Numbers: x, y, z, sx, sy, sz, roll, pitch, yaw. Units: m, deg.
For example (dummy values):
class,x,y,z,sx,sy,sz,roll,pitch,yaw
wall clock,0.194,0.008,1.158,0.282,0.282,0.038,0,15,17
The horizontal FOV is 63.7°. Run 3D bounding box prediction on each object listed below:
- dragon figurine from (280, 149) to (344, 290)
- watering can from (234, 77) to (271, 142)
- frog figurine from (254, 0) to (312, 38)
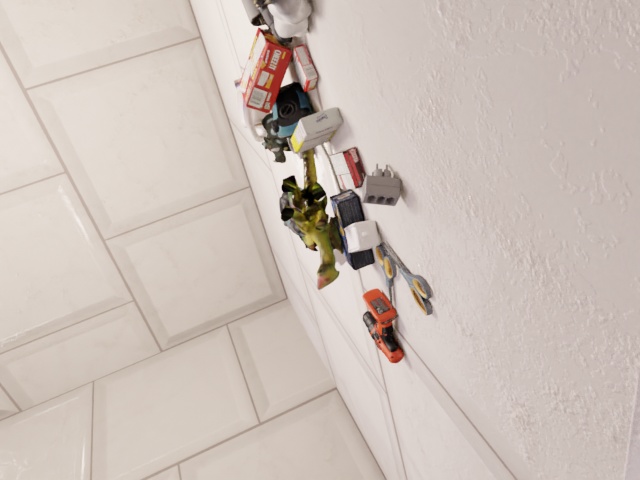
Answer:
class,x,y,z,sx,sy,sz,roll,pitch,yaw
dragon figurine,0.004,-0.069,1.371,0.238,0.121,0.420,50,-145,-51
watering can,-0.219,-0.451,1.793,0.350,0.104,0.223,-57,-41,-80
frog figurine,-0.061,-0.489,1.074,0.158,0.122,0.140,26,-164,-48
